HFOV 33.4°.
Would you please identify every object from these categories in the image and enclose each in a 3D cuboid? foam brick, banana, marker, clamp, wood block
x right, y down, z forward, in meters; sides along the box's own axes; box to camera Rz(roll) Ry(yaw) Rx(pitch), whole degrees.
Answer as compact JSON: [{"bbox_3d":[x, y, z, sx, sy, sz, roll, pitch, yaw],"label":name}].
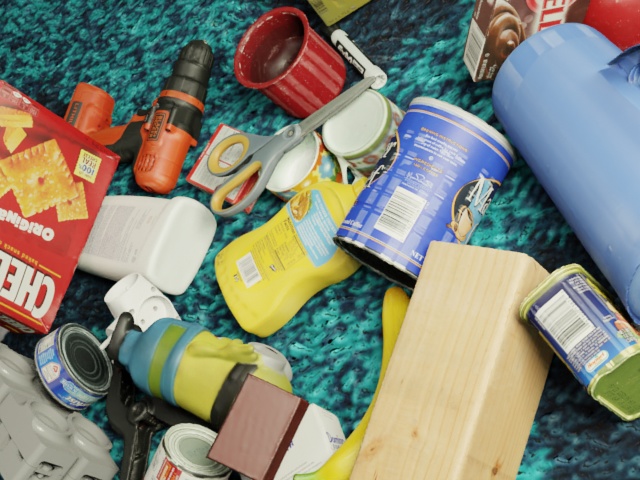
[{"bbox_3d":[-0.050,0.156,0.877,0.051,0.053,0.078,24,79,12],"label":"foam brick"},{"bbox_3d":[0.050,0.125,0.876,0.070,0.037,0.197,24,61,11],"label":"banana"},{"bbox_3d":[0.032,-0.193,1.092,0.020,0.020,0.121,-44,48,10],"label":"marker"},{"bbox_3d":[-0.156,0.170,1.032,0.120,0.039,0.171,-28,49,6],"label":"clamp"},{"bbox_3d":[0.110,0.115,0.820,0.090,0.090,0.206,9,72,40],"label":"wood block"}]

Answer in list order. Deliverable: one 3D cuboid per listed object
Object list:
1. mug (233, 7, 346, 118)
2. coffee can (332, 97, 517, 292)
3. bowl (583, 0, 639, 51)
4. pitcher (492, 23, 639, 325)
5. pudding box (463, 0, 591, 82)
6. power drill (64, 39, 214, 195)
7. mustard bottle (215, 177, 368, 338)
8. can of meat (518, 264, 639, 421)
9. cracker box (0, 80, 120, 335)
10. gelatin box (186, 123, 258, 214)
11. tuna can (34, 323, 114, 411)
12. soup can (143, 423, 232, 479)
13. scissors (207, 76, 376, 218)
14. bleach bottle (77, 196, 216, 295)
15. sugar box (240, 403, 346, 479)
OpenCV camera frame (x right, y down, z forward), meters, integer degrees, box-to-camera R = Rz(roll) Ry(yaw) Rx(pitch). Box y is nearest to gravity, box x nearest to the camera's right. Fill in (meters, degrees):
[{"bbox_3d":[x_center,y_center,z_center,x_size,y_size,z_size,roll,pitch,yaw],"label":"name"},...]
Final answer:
[{"bbox_3d":[-0.033,-0.183,1.093,0.093,0.081,0.117,-48,48,7],"label":"mug"},{"bbox_3d":[0.089,-0.035,0.904,0.103,0.102,0.140,24,81,43],"label":"coffee can"},{"bbox_3d":[0.268,-0.237,0.909,0.162,0.055,0.162,-17,58,30],"label":"bowl"},{"bbox_3d":[0.230,-0.067,0.794,0.149,0.144,0.243,-40,46,13],"label":"pitcher"},{"bbox_3d":[0.176,-0.190,0.897,0.090,0.114,0.039,-7,50,-16],"label":"pudding box"},{"bbox_3d":[-0.212,-0.144,1.227,0.188,0.057,0.184,4,70,39],"label":"power drill"},{"bbox_3d":[-0.006,0.001,0.991,0.192,0.058,0.096,-37,53,17],"label":"mustard bottle"},{"bbox_3d":[0.201,0.075,0.764,0.057,0.102,0.084,-44,50,12],"label":"can of meat"},{"bbox_3d":[-0.317,-0.032,1.093,0.072,0.164,0.213,-4,60,43],"label":"cracker box"},{"bbox_3d":[-0.089,-0.075,1.116,0.089,0.030,0.073,26,83,43],"label":"gelatin box"},{"bbox_3d":[-0.250,0.129,1.093,0.034,0.086,0.086,-32,51,18],"label":"tuna can"},{"bbox_3d":[-0.123,0.221,0.935,0.069,0.068,0.102,50,123,42],"label":"soup can"},{"bbox_3d":[-0.039,-0.106,1.028,0.202,0.016,0.096,-46,48,10],"label":"scissors"},{"bbox_3d":[-0.228,-0.010,1.167,0.251,0.068,0.102,12,73,43],"label":"bleach bottle"},{"bbox_3d":[-0.004,0.233,0.877,0.093,0.048,0.176,-36,46,17],"label":"sugar box"}]
